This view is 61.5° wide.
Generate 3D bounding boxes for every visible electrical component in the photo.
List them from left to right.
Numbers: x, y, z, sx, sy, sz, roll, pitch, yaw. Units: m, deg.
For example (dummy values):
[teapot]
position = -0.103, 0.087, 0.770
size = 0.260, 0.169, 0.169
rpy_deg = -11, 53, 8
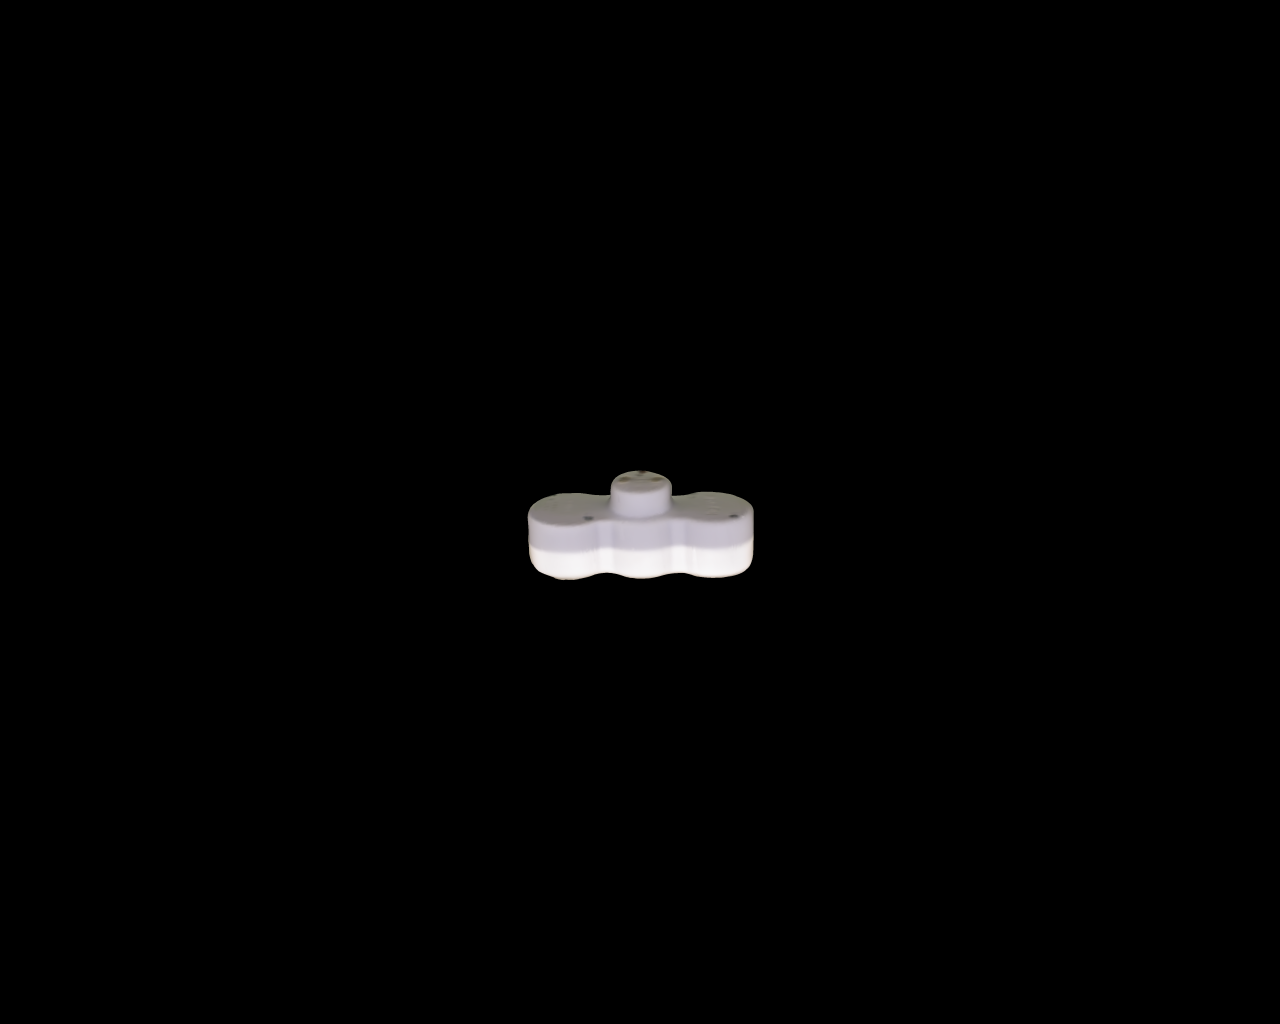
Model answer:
[electrical component]
position = 0.001, -0.003, 0.650
size = 0.138, 0.073, 0.052
rpy_deg = 0, 21, 0
